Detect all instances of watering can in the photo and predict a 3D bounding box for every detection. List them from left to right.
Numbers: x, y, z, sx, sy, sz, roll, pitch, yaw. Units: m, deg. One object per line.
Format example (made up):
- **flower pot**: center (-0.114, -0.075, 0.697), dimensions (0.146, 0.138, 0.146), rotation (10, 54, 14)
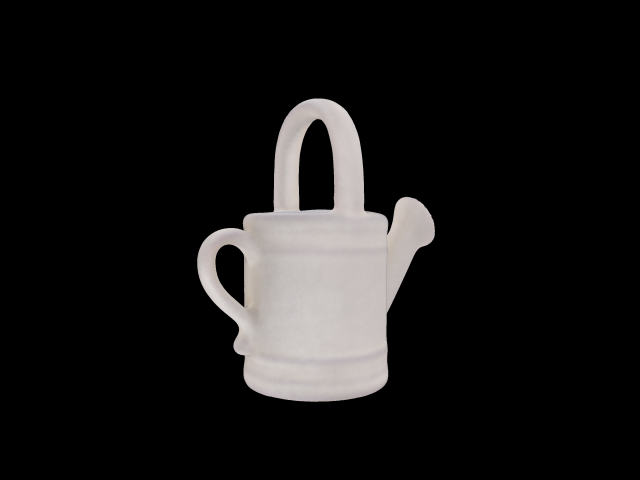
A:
- **watering can**: center (0.002, 0.001, 0.402), dimensions (0.100, 0.194, 0.173), rotation (2, 3, 38)
